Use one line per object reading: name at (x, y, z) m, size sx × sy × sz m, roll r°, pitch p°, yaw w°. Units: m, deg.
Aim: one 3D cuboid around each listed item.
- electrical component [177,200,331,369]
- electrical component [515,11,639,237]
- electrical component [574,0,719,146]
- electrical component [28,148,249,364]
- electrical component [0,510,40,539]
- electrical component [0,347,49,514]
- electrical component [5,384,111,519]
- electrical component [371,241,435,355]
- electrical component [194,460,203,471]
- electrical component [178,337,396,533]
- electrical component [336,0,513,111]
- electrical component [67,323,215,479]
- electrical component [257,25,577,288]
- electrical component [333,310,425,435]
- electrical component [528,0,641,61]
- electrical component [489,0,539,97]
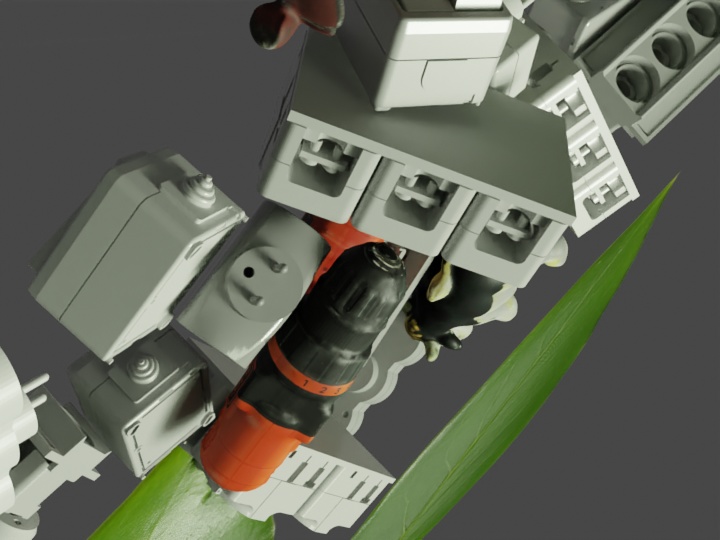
electrical component at (-0.050, 0.007, 0.535) m, size 0.077 × 0.043 × 0.079 m, roll -55°, pitch -169°, yaw -8°
electrical component at (0.126, -0.098, 0.744) m, size 0.062 × 0.089 × 0.150 m, roll -36°, pitch 141°, yaw 6°
electrical component at (0.217, -0.155, 0.798) m, size 0.121 × 0.078 × 0.063 m, roll -42°, pitch -177°, yaw -18°
electrical component at (-0.104, -0.015, 0.511) m, size 0.096 × 0.061 × 0.062 m, roll -50°, pitch 177°, yaw 24°
electrical component at (-0.222, 0.159, 0.633) m, size 0.055 × 0.045 × 0.045 m, roll -51°, pitch 162°, yaw 7°
electrical component at (-0.186, 0.075, 0.532) m, size 0.074 × 0.052 × 0.138 m, roll -33°, pitch 156°, yaw -39°
electrical component at (-0.186, 0.106, 0.615) m, size 0.064 × 0.042 × 0.081 m, roll -41°, pitch 161°, yaw -9°
electrical component at (0.000, 0.000, 0.782) m, size 0.063 × 0.078 × 0.121 m, roll 3°, pitch 130°, yaw -40°
electrical component at (-0.088, 0.155, 0.905) m, size 0.061 × 0.062 × 0.096 m, roll -54°, pitch 161°, yaw 17°
electrical component at (-0.063, 0.125, 0.773) m, size 0.060 × 0.105 × 0.186 m, roll -49°, pitch 150°, yaw 2°
electrical component at (0.026, -0.133, 0.534) m, size 0.062 × 0.096 × 0.061 m, roll -6°, pitch 141°, yaw -23°
electrical component at (-0.130, 0.068, 0.631) m, size 0.062 × 0.061 × 0.096 m, roll -40°, pitch 160°, yaw -24°
electrical component at (0.029, -0.058, 0.562) m, size 0.089 × 0.150 × 0.061 m, roll -84°, pitch -163°, yaw -48°
electrical component at (-0.002, 0.084, 0.896) m, size 0.138 × 0.052 × 0.074 m, roll -49°, pitch 162°, yaw 3°
electrical component at (0.162, -0.181, 0.808) m, size 0.100 × 0.048 × 0.099 m, roll -35°, pitch 158°, yaw -34°
electrical component at (0.068, -0.143, 0.617) m, size 0.076 × 0.083 × 0.047 m, roll -41°, pitch 161°, yaw -21°
